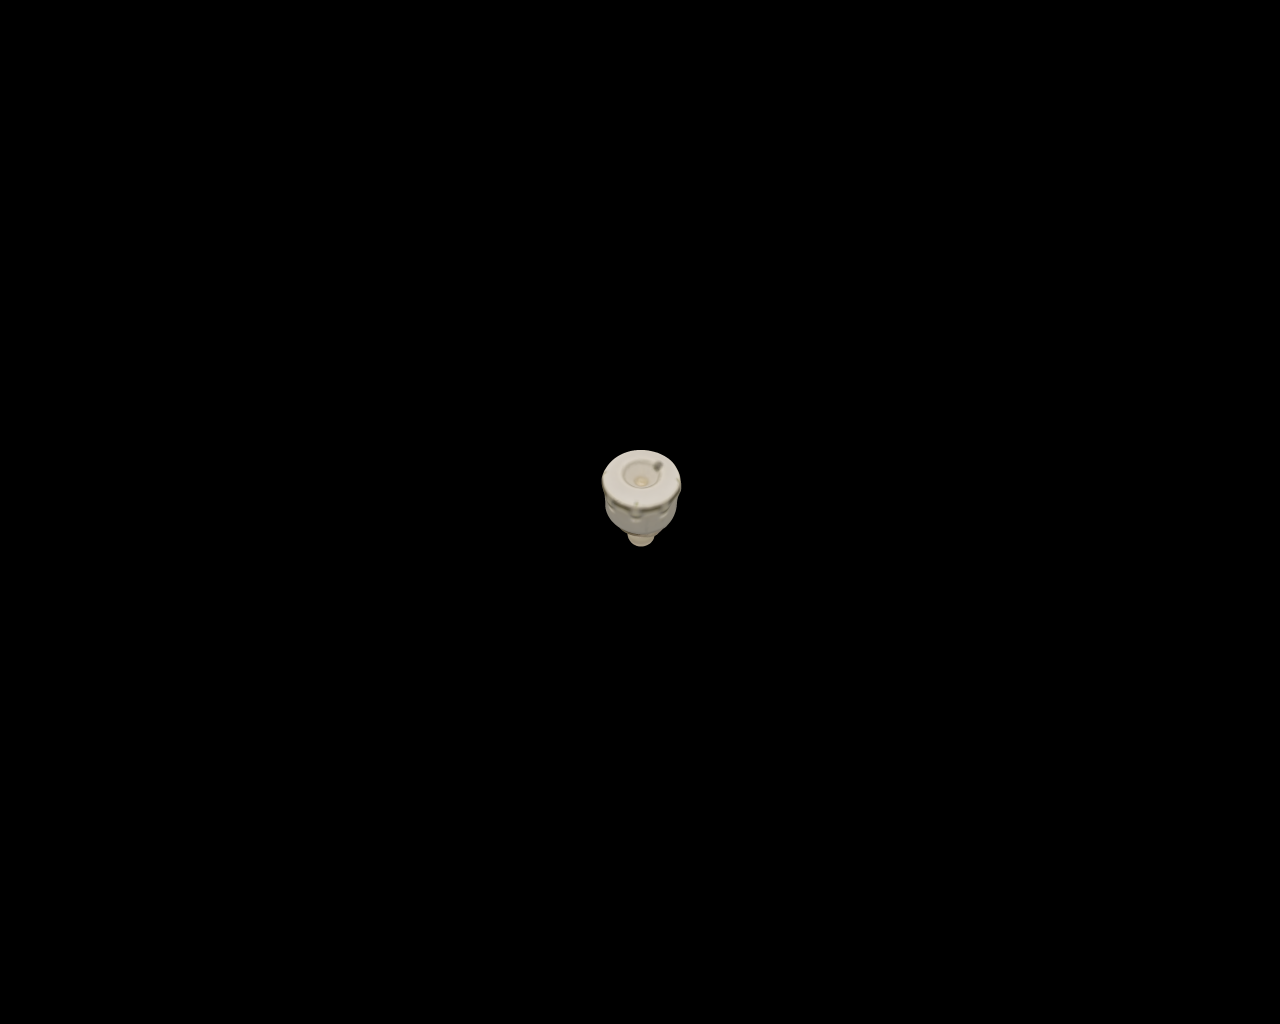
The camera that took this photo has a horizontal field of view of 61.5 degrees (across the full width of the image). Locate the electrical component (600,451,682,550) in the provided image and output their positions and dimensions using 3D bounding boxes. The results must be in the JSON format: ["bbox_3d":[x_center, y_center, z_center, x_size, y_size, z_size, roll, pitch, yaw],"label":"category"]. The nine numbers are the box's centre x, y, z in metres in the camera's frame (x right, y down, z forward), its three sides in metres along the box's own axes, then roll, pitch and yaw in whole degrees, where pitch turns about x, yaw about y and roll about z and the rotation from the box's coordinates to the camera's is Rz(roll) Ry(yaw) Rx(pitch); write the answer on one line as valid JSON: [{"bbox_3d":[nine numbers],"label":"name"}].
[{"bbox_3d":[0.001,-0.003,0.650,0.048,0.048,0.062,0,-41,0],"label":"electrical component"}]
